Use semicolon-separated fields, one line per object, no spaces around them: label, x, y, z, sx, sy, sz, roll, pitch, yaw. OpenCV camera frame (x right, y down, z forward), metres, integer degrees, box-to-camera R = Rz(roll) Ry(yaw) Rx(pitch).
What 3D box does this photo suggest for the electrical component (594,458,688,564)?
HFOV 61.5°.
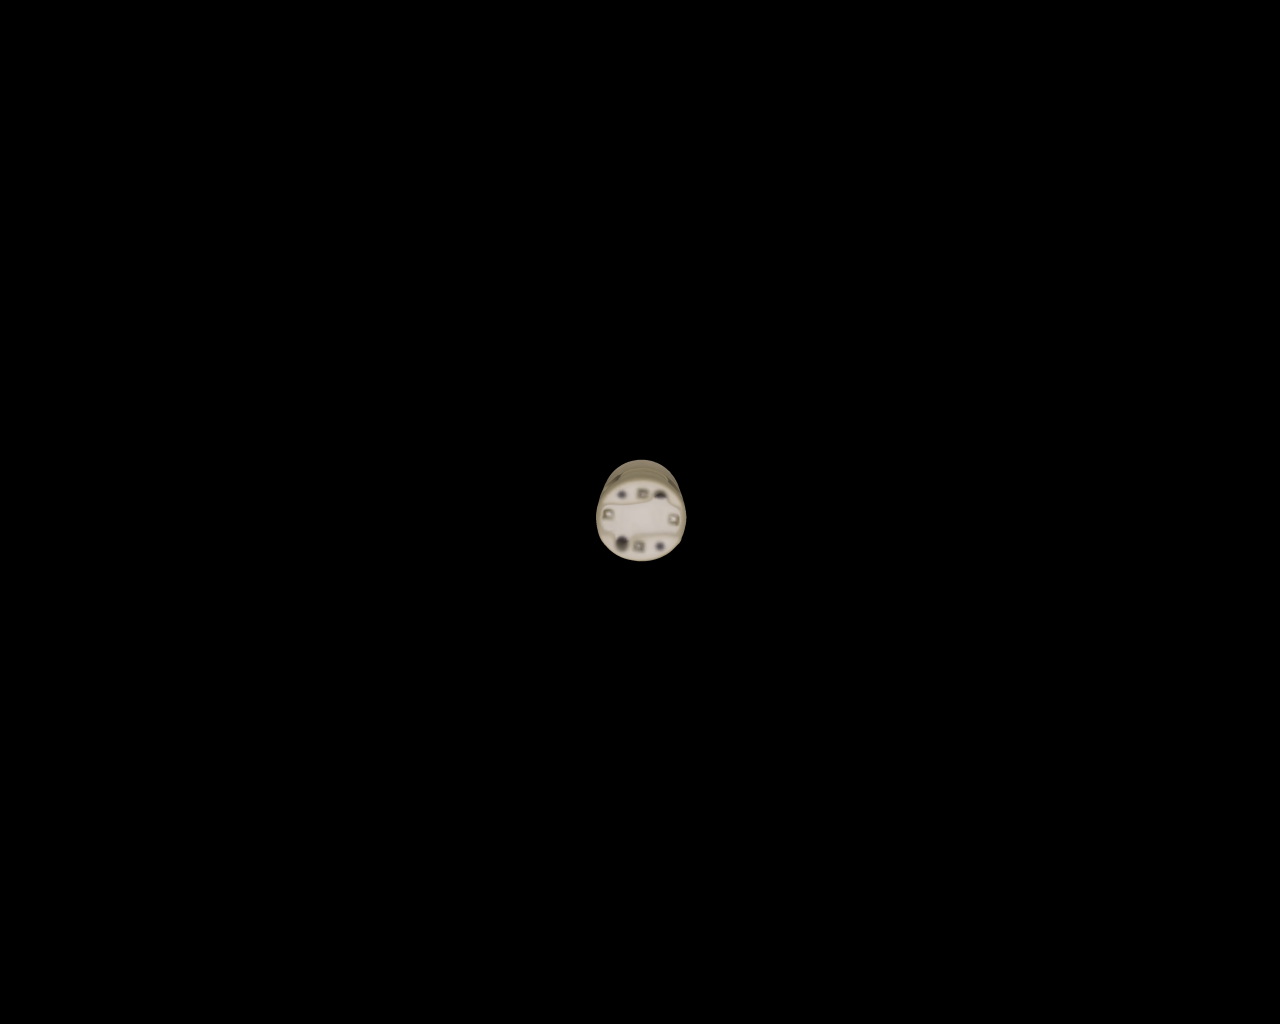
electrical component;0.001;-0.003;0.650;0.055;0.055;0.047;0;20;0
